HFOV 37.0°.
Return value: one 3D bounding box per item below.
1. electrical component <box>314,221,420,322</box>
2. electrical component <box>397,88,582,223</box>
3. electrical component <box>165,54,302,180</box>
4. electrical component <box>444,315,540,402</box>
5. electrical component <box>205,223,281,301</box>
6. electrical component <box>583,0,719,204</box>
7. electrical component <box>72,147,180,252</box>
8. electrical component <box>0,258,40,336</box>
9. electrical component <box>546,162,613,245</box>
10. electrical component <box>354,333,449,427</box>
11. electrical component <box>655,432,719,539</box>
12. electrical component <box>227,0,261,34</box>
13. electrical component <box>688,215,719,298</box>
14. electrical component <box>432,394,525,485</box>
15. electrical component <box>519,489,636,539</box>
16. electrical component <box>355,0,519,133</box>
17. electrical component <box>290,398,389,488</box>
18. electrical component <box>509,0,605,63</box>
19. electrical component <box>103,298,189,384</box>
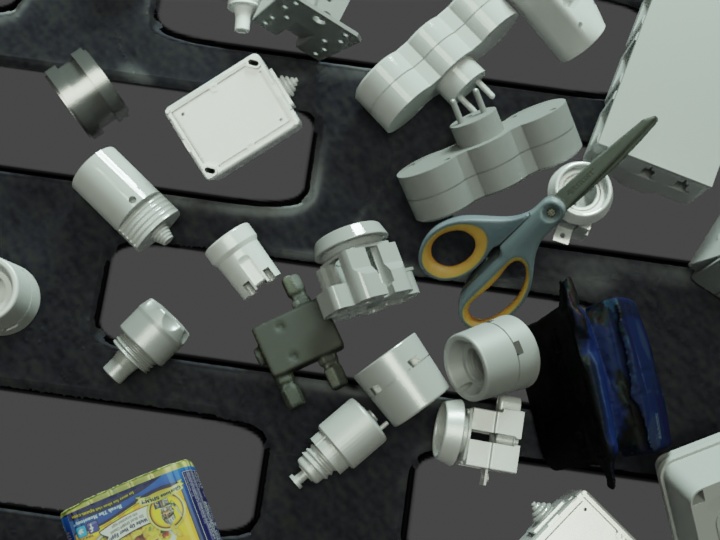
[{"bbox_3d":[0.000,0.000,0.789,0.078,0.058,0.057,-10,74,-36],"label":"electrical component"},{"bbox_3d":[0.091,-0.097,0.800,0.138,0.052,0.073,-26,106,-4],"label":"electrical component"},{"bbox_3d":[-0.087,-0.116,0.807,0.096,0.061,0.061,-32,94,3],"label":"electrical component"},{"bbox_3d":[0.093,0.064,0.770,0.047,0.055,0.055,-14,78,-32],"label":"electrical component"},{"bbox_3d":[-0.086,-0.006,0.801,0.040,0.040,0.046,-37,88,-8],"label":"electrical component"},{"bbox_3d":[0.241,-0.137,0.821,0.089,0.061,0.150,22,79,3],"label":"electrical component"},{"bbox_3d":[-0.172,-0.049,0.806,0.081,0.043,0.043,44,81,7],"label":"electrical component"},{"bbox_3d":[-0.269,0.018,0.788,0.055,0.047,0.055,0,79,-1],"label":"electrical component"},{"bbox_3d":[0.162,-0.053,0.806,0.048,0.055,0.066,19,79,3],"label":"electrical component"},{"bbox_3d":[0.031,0.080,0.778,0.055,0.055,0.047,-36,85,-7],"label":"electrical component"},{"bbox_3d":[0.256,0.173,0.739,0.078,0.057,0.113,-20,108,-5],"label":"electrical component"},{"bbox_3d":[-0.091,-0.216,0.845,0.035,0.035,0.061,4,81,0],"label":"electrical component"},{"bbox_3d":[0.288,-0.014,0.779,0.061,0.096,0.061,34,80,6],"label":"electrical component"},{"bbox_3d":[0.084,0.120,0.775,0.055,0.048,0.066,11,79,-6],"label":"electrical component"},{"bbox_3d":[0.154,0.198,0.752,0.062,0.061,0.096,-44,82,-9],"label":"electrical component"},{"bbox_3d":[0.071,-0.152,0.825,0.138,0.052,0.073,-42,83,-9],"label":"electrical component"},{"bbox_3d":[-0.017,0.127,0.774,0.078,0.040,0.040,-40,82,-8],"label":"electrical component"},{"bbox_3d":[0.157,-0.214,0.840,0.077,0.043,0.079,46,51,-14],"label":"electrical component"},{"bbox_3d":[-0.159,0.055,0.785,0.043,0.043,0.062,43,83,7],"label":"electrical component"}]
